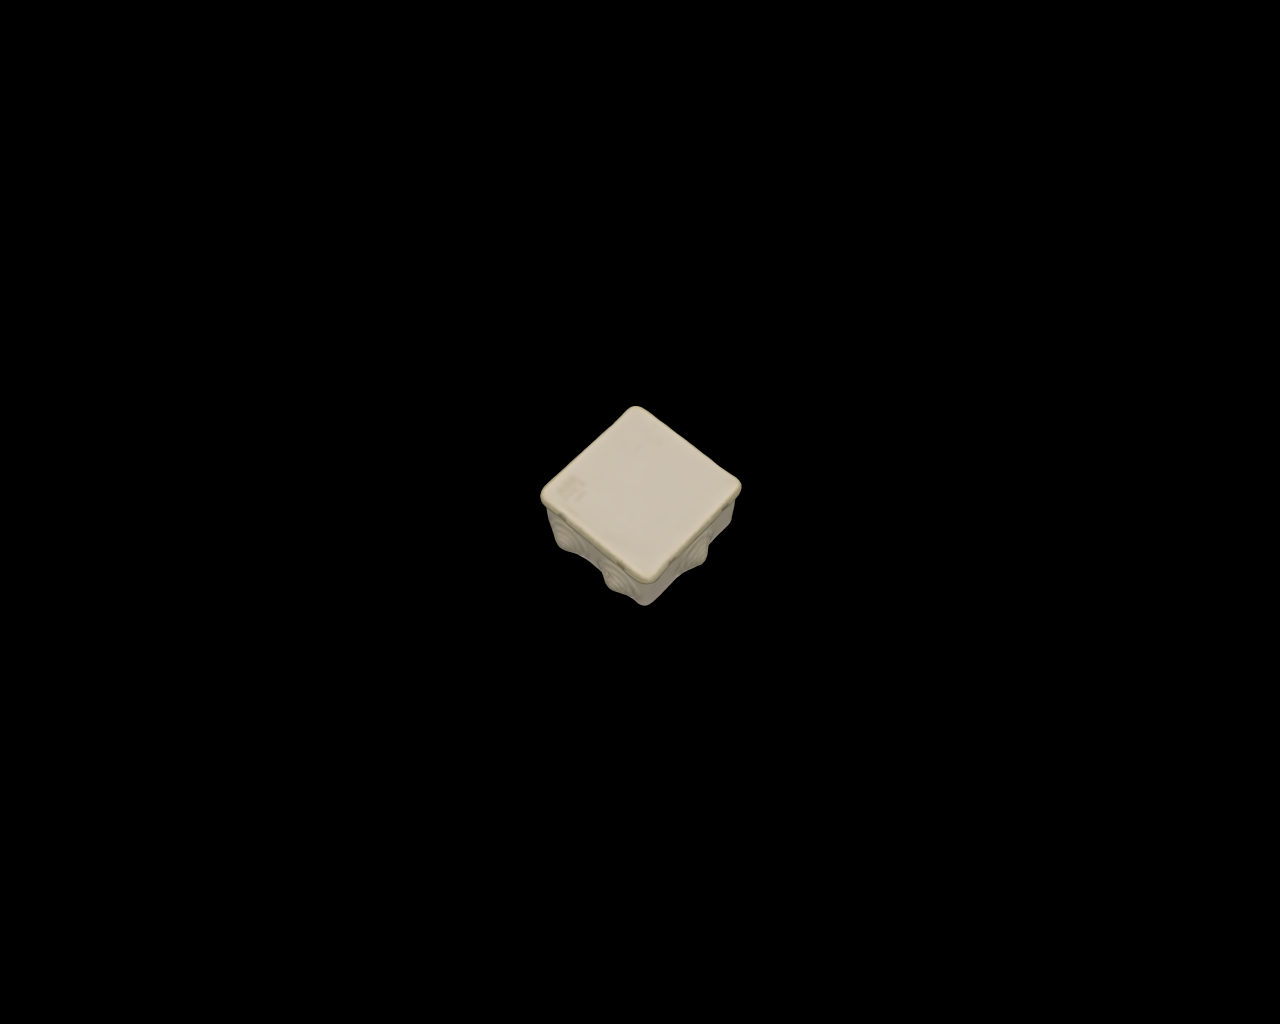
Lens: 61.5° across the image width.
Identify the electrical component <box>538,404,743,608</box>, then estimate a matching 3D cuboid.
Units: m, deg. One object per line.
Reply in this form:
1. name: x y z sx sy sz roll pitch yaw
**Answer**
1. electrical component: 0.001 -0.003 0.650 0.100 0.100 0.048 38 -21 18
